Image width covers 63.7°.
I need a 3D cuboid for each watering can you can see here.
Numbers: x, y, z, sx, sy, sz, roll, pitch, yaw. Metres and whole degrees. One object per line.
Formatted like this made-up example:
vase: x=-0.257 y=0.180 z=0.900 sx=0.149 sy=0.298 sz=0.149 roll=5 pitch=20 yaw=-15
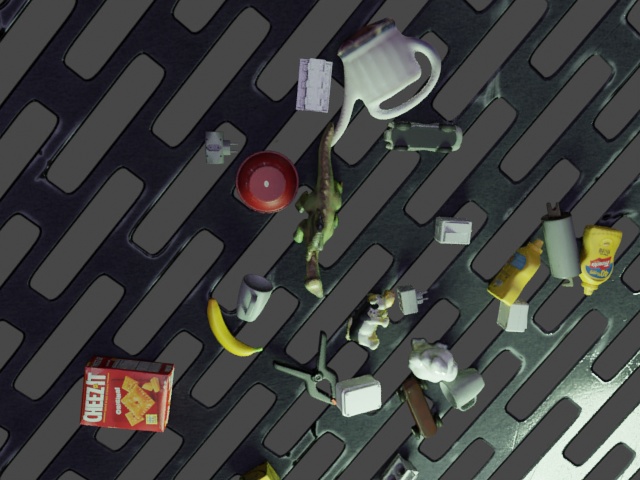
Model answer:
watering can: x=0.117 y=-0.387 z=1.250 sx=0.346 sy=0.105 sz=0.222 roll=-30 pitch=102 yaw=10

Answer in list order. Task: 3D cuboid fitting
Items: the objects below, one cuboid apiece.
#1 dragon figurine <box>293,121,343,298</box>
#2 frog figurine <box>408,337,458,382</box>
dragon figurine: x=0.004 y=-0.061 z=1.214 sx=0.122 sy=0.246 sz=0.404 roll=3 pitch=110 yaw=-5
frog figurine: x=0.305 y=0.333 z=1.365 sx=0.137 sy=0.161 sz=0.122 roll=31 pitch=99 yaw=-11
